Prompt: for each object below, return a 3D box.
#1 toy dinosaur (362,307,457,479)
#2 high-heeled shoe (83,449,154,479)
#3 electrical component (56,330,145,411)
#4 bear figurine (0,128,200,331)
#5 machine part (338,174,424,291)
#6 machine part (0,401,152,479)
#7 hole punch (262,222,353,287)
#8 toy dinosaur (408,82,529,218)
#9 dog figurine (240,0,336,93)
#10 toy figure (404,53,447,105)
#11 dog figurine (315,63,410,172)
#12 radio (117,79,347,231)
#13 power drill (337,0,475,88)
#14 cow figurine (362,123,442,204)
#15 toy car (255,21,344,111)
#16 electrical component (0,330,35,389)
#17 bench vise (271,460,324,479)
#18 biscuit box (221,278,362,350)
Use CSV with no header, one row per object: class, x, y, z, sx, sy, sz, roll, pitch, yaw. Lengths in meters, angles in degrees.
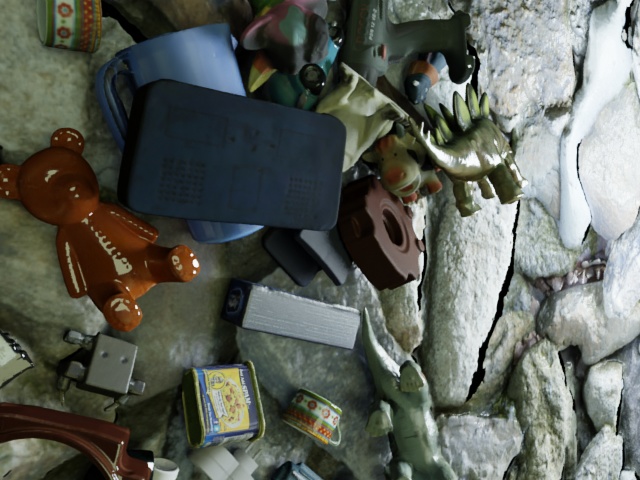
toy dinosaur,0.138,0.299,0.865,0.131,0.192,0.404,-11,84,0
high-heeled shoe,-0.230,0.374,0.625,0.145,0.086,0.248,-24,105,-38
electrical component,-0.254,0.153,0.623,0.102,0.045,0.078,23,50,-38
bear figurine,-0.240,-0.017,0.574,0.120,0.132,0.195,-40,120,-30
machine part,0.095,-0.013,0.816,0.179,0.056,0.179,37,41,-41
machine part,-0.286,0.276,0.529,0.201,0.087,0.201,18,76,-13
hole punch,-0.002,-0.002,0.774,0.142,0.092,0.116,47,62,-24
toy dinosaur,0.237,-0.140,0.853,0.198,0.105,0.471,66,27,-1
dog figurine,-0.062,-0.287,0.650,0.192,0.108,0.219,21,63,9
toy figure,0.185,-0.293,0.916,0.064,0.058,0.154,39,75,-22
dog figurine,0.017,-0.127,0.729,0.121,0.190,0.172,41,20,7
radio,-0.087,-0.084,0.571,0.229,0.073,0.131,4,99,-30
power drill,0.128,-0.281,0.833,0.207,0.086,0.232,-2,86,-4
cow figurine,0.133,-0.125,0.829,0.127,0.085,0.195,58,27,-15
toy car,-0.038,-0.236,0.730,0.103,0.109,0.161,23,69,-10
electrical component,-0.375,0.119,0.522,0.134,0.058,0.114,-38,111,-29
bench vise,0.001,0.437,0.746,0.223,0.129,0.241,54,29,-17
biscuit box,-0.037,0.107,0.767,0.202,0.059,0.062,20,82,-36
